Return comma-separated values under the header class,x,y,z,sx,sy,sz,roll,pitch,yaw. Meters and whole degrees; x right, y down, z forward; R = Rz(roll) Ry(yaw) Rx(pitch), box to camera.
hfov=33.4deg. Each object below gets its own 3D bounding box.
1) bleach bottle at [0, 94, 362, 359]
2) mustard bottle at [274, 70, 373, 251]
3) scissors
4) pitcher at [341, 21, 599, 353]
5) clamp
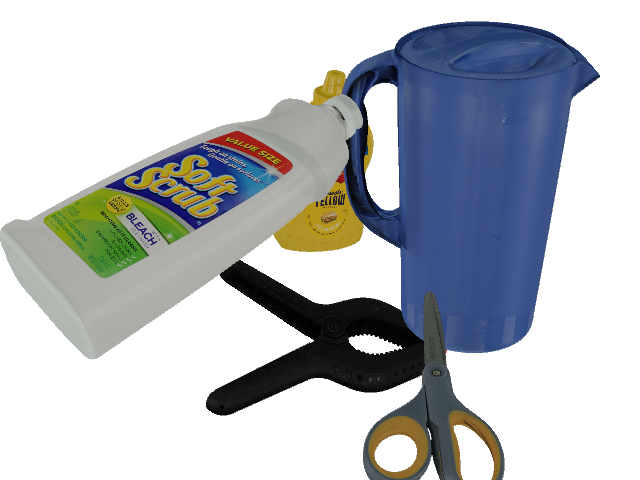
class,x,y,z,sx,sy,sz,roll,pitch,yaw
bleach bottle,-0.078,-0.030,0.712,0.250,0.103,0.068,-36,-29,-24
mustard bottle,0.006,-0.083,1.104,0.096,0.192,0.058,-4,30,-19
scissors,0.061,0.100,0.717,0.096,0.016,0.202,-7,35,-11
pitcher,0.109,-0.039,0.824,0.149,0.243,0.144,24,36,37
clamp,0.003,0.092,0.904,0.210,0.036,0.164,10,45,0
